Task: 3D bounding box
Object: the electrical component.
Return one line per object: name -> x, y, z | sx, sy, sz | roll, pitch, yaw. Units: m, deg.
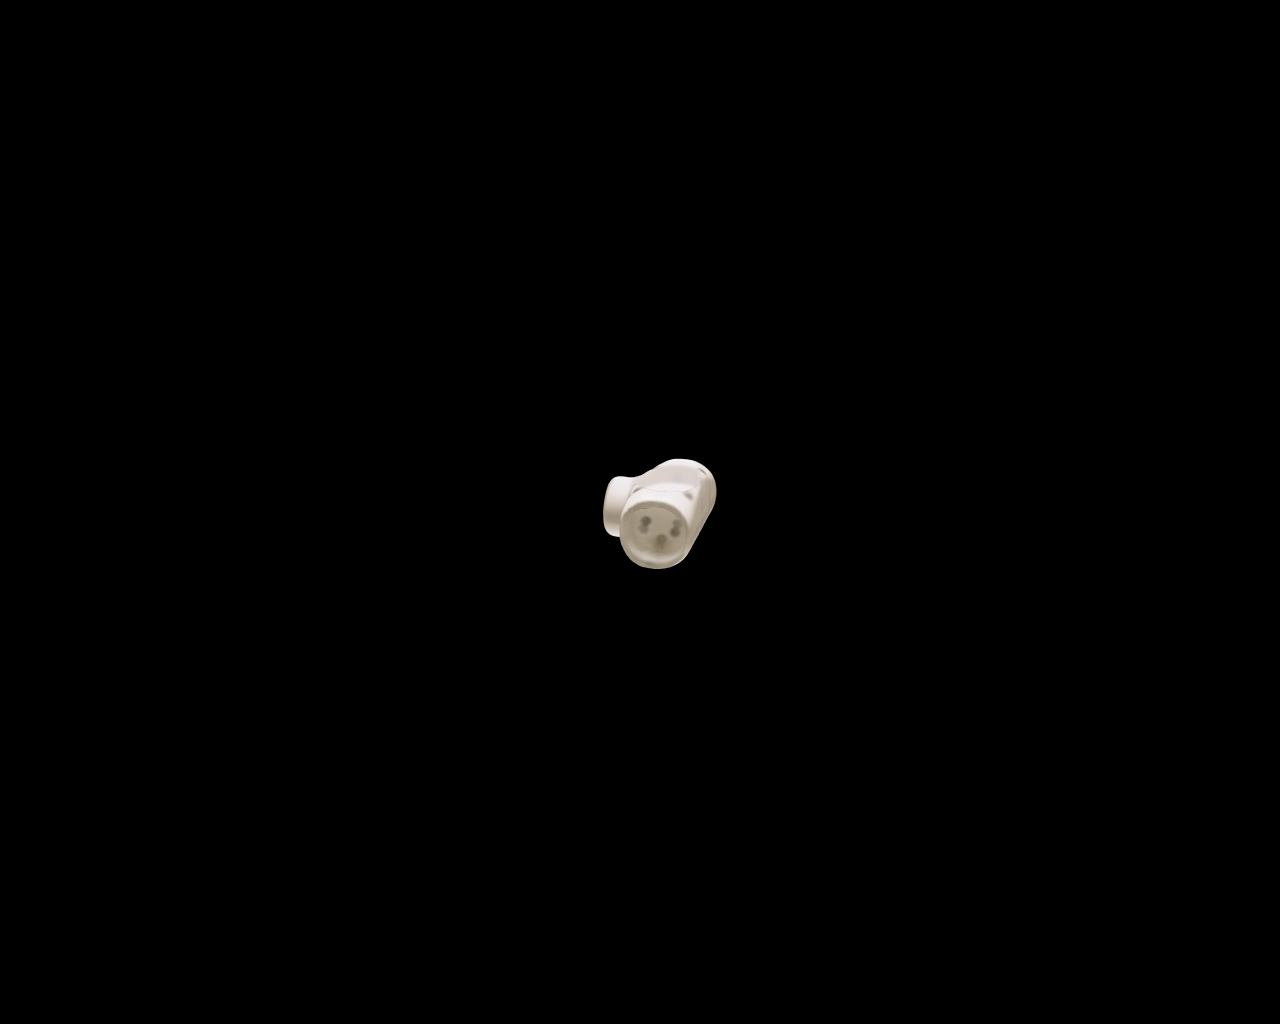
electrical component -> 0.001, -0.003, 0.650 | 0.079, 0.044, 0.077 | 6, 23, 14
